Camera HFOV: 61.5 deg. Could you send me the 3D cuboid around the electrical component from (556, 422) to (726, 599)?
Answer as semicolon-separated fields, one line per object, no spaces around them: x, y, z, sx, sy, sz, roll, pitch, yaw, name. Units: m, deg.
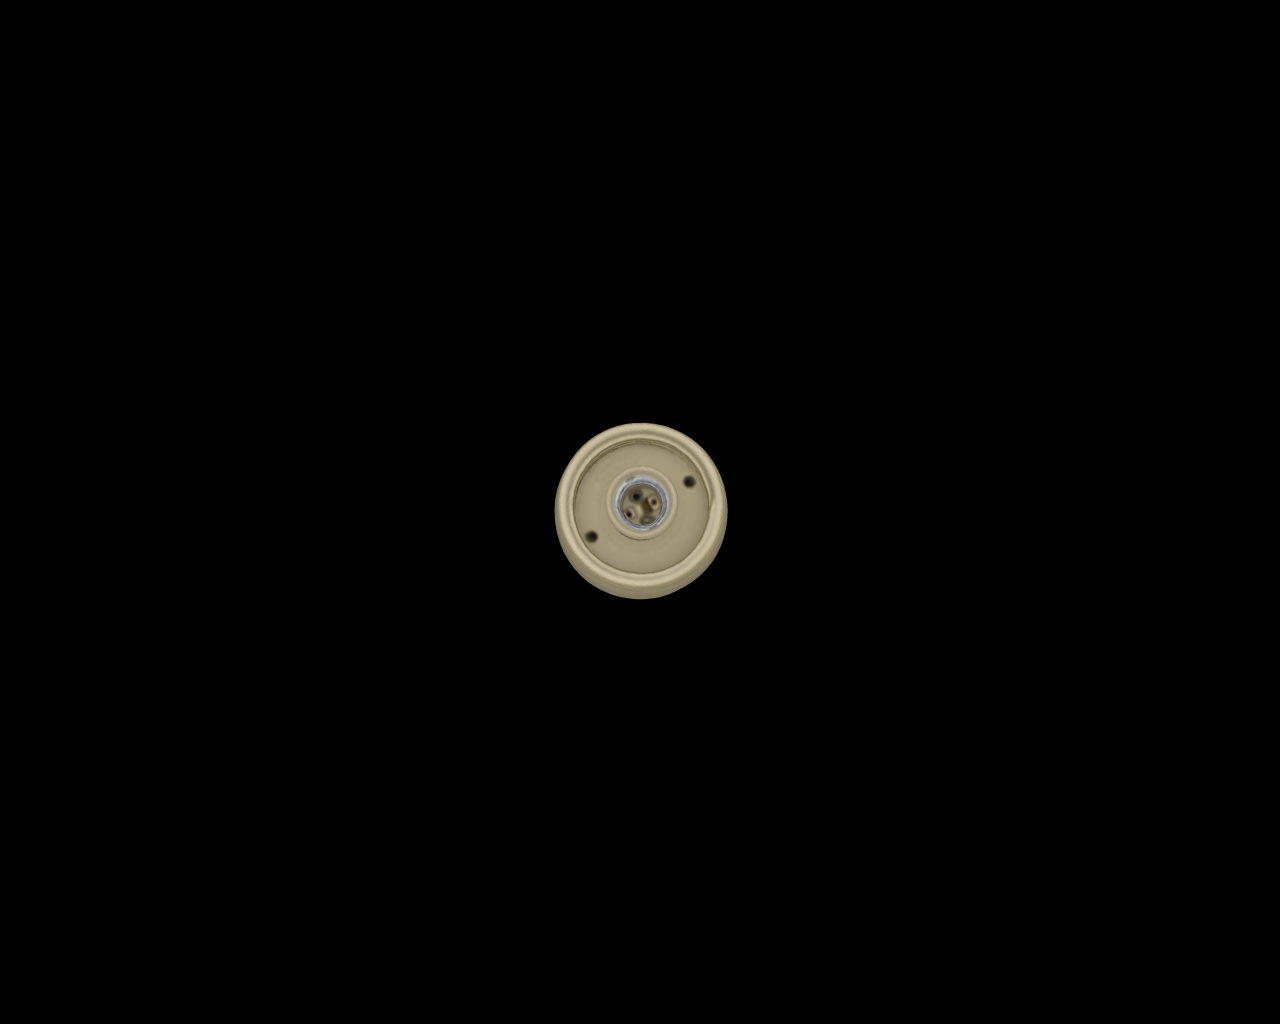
0.001;-0.003;0.650;0.108;0.108;0.060;0;-7;0;electrical component
